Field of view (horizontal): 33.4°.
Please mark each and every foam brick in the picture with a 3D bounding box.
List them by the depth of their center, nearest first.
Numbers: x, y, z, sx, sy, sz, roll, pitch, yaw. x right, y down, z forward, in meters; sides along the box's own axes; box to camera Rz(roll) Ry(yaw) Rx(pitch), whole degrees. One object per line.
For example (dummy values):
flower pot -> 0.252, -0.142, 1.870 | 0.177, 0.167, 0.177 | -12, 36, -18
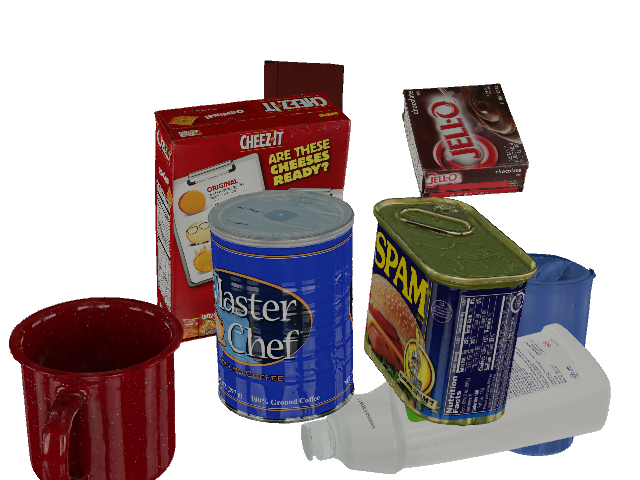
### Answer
foam brick -> -0.019, -0.168, 1.163 | 0.078, 0.051, 0.053 | 0, 11, -17

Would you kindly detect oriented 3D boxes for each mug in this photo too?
mug -> -0.123, 0.092, 0.582 | 0.093, 0.081, 0.117 | 4, 23, 5

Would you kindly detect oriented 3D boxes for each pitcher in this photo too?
pitcher -> 0.263, 0.146, 1.354 | 0.149, 0.243, 0.144 | 5, 16, 18

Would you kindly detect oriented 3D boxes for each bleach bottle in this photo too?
bleach bottle -> 0.104, 0.135, 0.876 | 0.250, 0.068, 0.103 | -9, 30, -16

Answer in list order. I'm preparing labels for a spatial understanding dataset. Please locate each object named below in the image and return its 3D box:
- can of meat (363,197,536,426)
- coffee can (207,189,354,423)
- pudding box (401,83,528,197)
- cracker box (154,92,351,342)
can of meat -> 0.061, 0.035, 0.548 | 0.057, 0.084, 0.102 | -3, 24, -18
coffee can -> -0.027, 0.045, 0.771 | 0.103, 0.140, 0.103 | -1, 21, 0
pudding box -> 0.122, -0.087, 0.927 | 0.090, 0.039, 0.113 | -4, 44, -5
cracker box -> -0.067, -0.021, 0.979 | 0.164, 0.214, 0.072 | -10, 35, -21
